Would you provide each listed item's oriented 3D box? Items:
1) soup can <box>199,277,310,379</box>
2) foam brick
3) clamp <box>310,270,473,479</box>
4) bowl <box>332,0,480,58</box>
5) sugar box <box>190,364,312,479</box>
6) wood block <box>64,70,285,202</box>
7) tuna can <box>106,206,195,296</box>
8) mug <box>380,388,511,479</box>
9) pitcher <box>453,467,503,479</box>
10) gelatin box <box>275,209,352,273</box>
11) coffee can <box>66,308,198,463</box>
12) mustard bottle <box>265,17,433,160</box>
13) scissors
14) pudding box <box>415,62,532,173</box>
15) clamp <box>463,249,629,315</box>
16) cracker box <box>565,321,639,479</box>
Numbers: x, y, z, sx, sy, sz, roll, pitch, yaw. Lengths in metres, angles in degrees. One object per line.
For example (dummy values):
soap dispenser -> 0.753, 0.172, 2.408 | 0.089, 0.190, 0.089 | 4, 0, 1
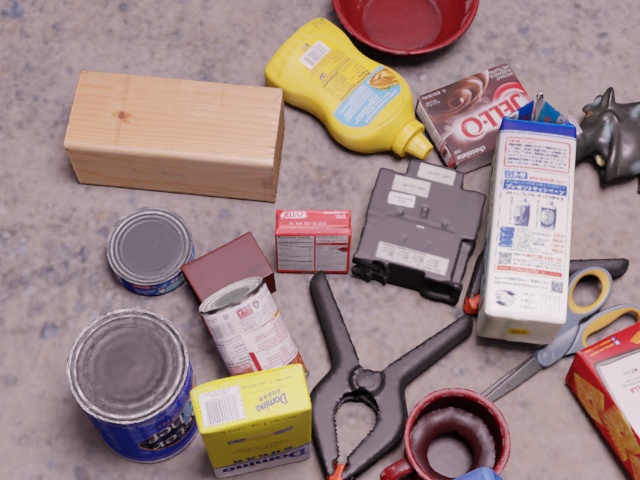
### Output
soup can -> -0.061, 0.094, 0.985 | 0.068, 0.069, 0.102 | -28, 104, -12
foam brick -> -0.088, 0.038, 1.044 | 0.078, 0.051, 0.053 | -27, 70, -11
clamp -> 0.036, 0.130, 1.010 | 0.164, 0.036, 0.209 | 22, 63, 11
bowl -> 0.092, -0.258, 1.176 | 0.162, 0.055, 0.162 | 0, 66, 0
sugar box -> -0.055, 0.161, 0.920 | 0.093, 0.176, 0.048 | -11, 64, -5
wood block -> -0.143, -0.106, 1.088 | 0.206, 0.090, 0.091 | 6, 67, 2
tuna can -> -0.168, 0.012, 1.065 | 0.086, 0.034, 0.086 | 0, 65, 0
mug -> 0.108, 0.194, 0.957 | 0.117, 0.081, 0.093 | -25, 68, -11
pitcher -> 0.053, 0.275, 0.859 | 0.243, 0.145, 0.149 | -30, 81, 8
gelatin box -> -0.007, 0.001, 1.039 | 0.073, 0.089, 0.030 | 0, 63, 0
coffee can -> -0.161, 0.133, 0.952 | 0.103, 0.140, 0.103 | 0, 65, 0
mustard bottle -> 0.040, -0.147, 1.124 | 0.192, 0.058, 0.096 | 39, 72, 16
scissors -> 0.216, 0.091, 1.026 | 0.201, 0.016, 0.096 | -18, 91, -8
pudding box -> 0.169, -0.126, 1.125 | 0.113, 0.039, 0.090 | -23, 68, -10
clamp -> 0.209, 0.013, 1.063 | 0.171, 0.039, 0.120 | -23, 67, -15
cracker box -> 0.351, 0.166, 0.961 | 0.164, 0.072, 0.214 | -24, 61, -13
